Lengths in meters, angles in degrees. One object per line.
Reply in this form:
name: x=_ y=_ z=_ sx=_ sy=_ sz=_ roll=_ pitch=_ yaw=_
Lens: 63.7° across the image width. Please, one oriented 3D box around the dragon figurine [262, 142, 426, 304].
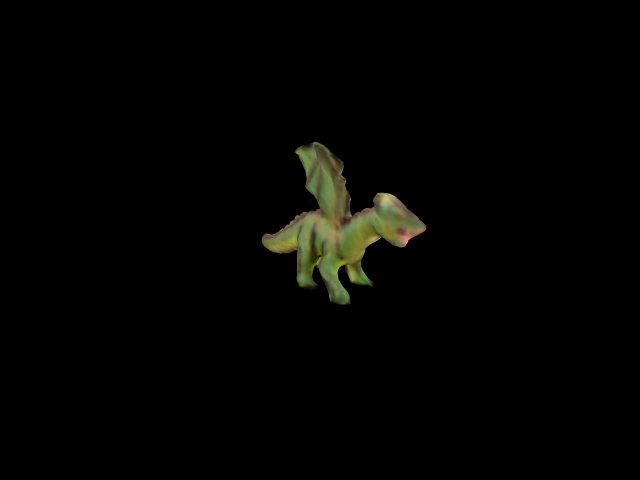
dragon figurine: x=0.003 y=-0.043 z=0.850 sx=0.123 sy=0.239 sz=0.413 roll=-14 pitch=24 yaw=-37
